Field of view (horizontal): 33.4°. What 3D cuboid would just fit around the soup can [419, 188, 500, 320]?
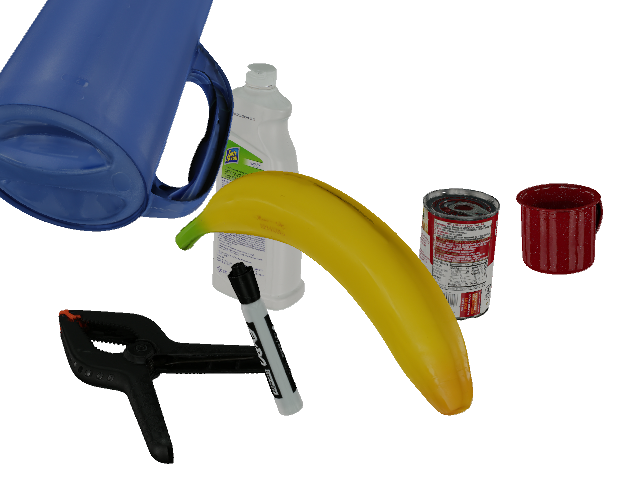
[{"bbox_3d":[0.123,0.013,0.959,0.068,0.102,0.068,1,24,-1],"label":"soup can"}]

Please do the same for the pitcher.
[{"bbox_3d":[-0.148,-0.132,0.801,0.145,0.242,0.149,-4,-40,25],"label":"pitcher"}]

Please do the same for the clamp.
[{"bbox_3d":[-0.152,0.109,0.978,0.210,0.036,0.164,27,39,32],"label":"clamp"}]

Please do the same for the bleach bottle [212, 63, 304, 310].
[{"bbox_3d":[-0.061,-0.058,1.117,0.103,0.251,0.068,17,27,25],"label":"bleach bottle"}]

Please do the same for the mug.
[{"bbox_3d":[0.280,-0.016,1.222,0.117,0.081,0.093,-20,26,-34],"label":"mug"}]

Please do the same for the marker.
[{"bbox_3d":[-0.040,0.071,0.767,0.020,0.121,0.020,-17,19,6],"label":"marker"}]

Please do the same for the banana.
[{"bbox_3d":[0.007,0.012,0.542,0.198,0.070,0.037,30,23,34],"label":"banana"}]
